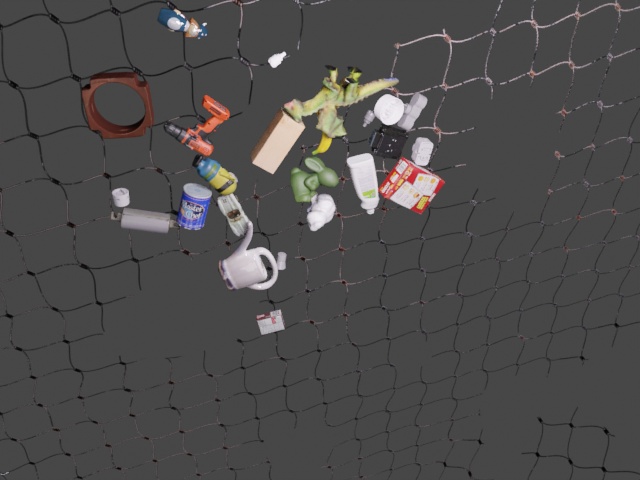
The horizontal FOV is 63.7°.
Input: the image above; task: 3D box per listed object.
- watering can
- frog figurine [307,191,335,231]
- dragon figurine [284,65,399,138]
[{"bbox_3d":[-0.300,0.082,2.038,0.224,0.106,0.340,-20,127,1],"label":"watering can"},{"bbox_3d":[0.006,-0.099,1.973,0.122,0.163,0.135,20,115,-23],"label":"frog figurine"},{"bbox_3d":[0.075,-0.471,1.803,0.411,0.125,0.237,-2,129,-25],"label":"dragon figurine"}]
